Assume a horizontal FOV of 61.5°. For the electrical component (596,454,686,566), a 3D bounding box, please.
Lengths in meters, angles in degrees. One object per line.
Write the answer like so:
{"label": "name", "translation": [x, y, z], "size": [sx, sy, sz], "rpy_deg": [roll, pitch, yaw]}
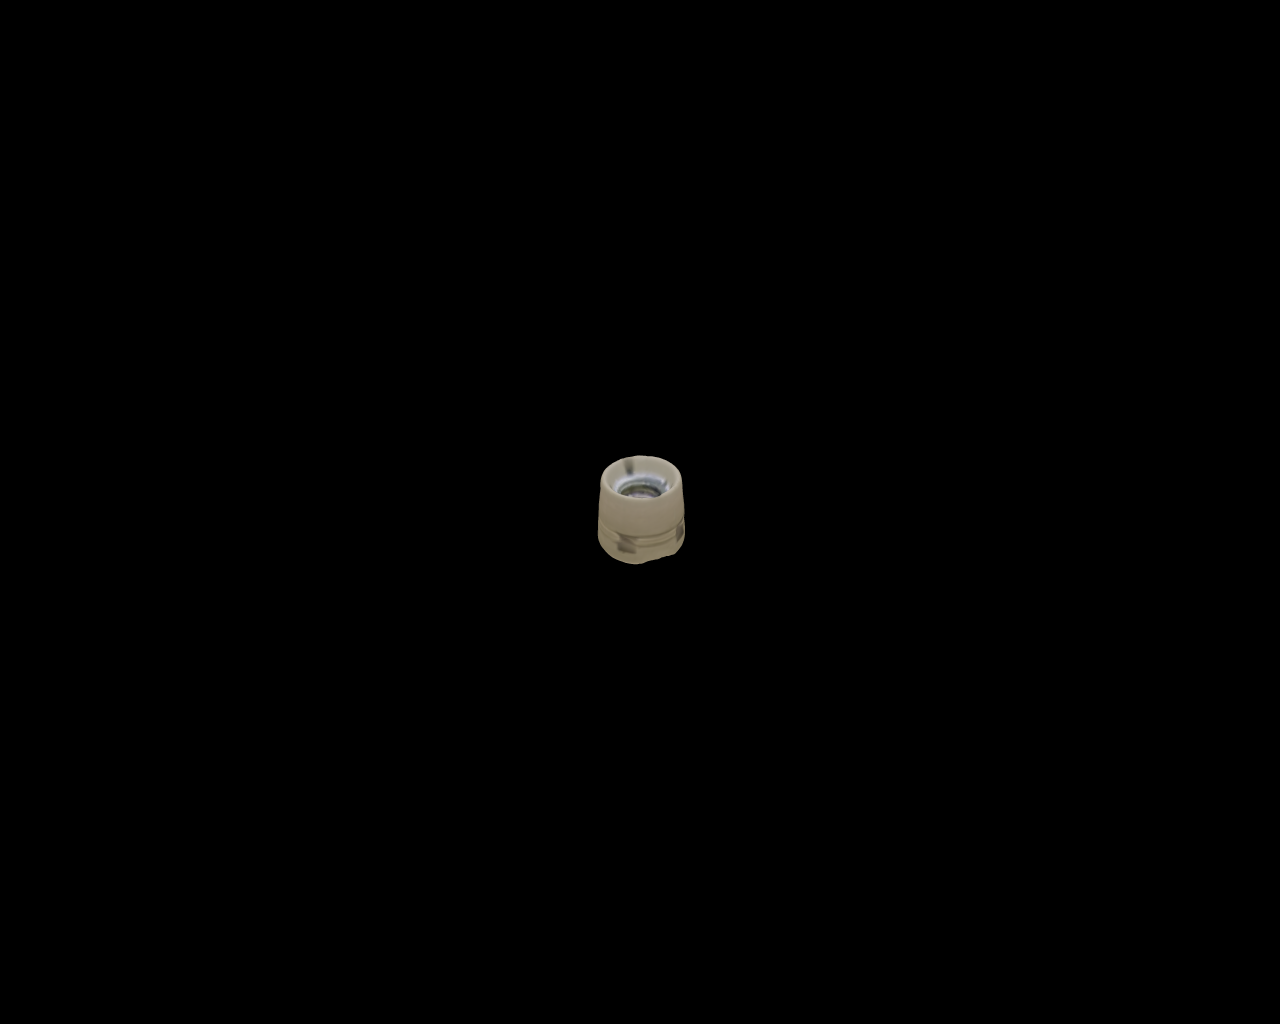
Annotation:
{"label": "electrical component", "translation": [0.001, -0.003, 0.650], "size": [0.055, 0.047, 0.055], "rpy_deg": [0, 36, 0]}
